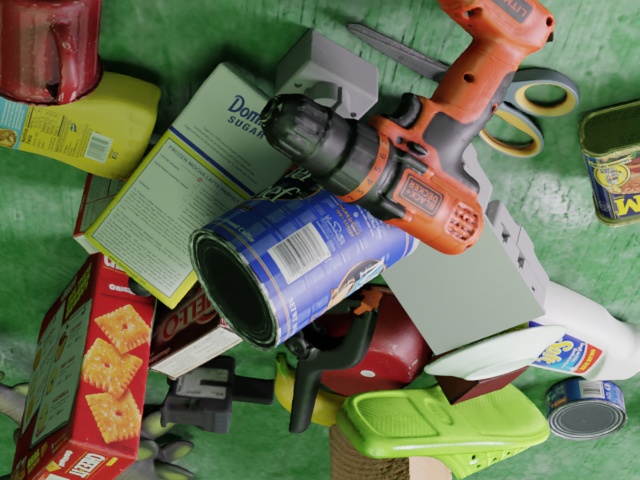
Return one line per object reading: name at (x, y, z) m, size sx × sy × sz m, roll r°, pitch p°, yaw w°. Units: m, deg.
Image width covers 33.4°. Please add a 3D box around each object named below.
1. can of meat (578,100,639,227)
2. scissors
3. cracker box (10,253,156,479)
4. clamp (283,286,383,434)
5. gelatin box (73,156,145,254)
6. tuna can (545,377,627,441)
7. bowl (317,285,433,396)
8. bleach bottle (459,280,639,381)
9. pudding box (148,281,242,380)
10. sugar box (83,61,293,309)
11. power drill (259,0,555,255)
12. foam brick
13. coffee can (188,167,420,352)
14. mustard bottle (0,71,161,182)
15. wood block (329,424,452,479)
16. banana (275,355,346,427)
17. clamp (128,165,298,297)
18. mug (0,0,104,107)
can of meat at (0.263, -0.065, 0.853) m, size 0.102 × 0.057 × 0.084 m, roll -13°, pitch 135°, yaw 17°
scissors at (0.121, -0.128, 0.816) m, size 0.096 × 0.016 × 0.201 m, roll -29°, pitch 131°, yaw 32°
cracker box at (-0.219, 0.133, 1.002) m, size 0.072 × 0.213 × 0.164 m, roll 22°, pitch 137°, yaw -24°
clamp at (-0.024, 0.090, 1.028) m, size 0.164 × 0.036 × 0.210 m, roll 44°, pitch 132°, yaw -3°
gelatin box at (-0.161, -0.032, 0.908) m, size 0.089 × 0.073 × 0.030 m, roll -15°, pitch 138°, yaw 19°
tuna can at (0.291, 0.185, 1.171) m, size 0.086 × 0.033 × 0.086 m, roll 2°, pitch 141°, yaw 1°
bowl at (0.047, 0.115, 1.086) m, size 0.162 × 0.055 × 0.162 m, roll 2°, pitch 140°, yaw 1°
bleach bottle at (0.229, 0.084, 1.032) m, size 0.250 × 0.068 × 0.103 m, roll 17°, pitch 138°, yaw -19°
pudding box at (-0.114, 0.071, 1.017) m, size 0.039 × 0.090 × 0.114 m, roll 30°, pitch 134°, yaw -30°
sugar box at (-0.094, -0.043, 0.832) m, size 0.093 × 0.048 × 0.176 m, roll 40°, pitch 98°, yaw -6°
power drill at (0.067, -0.104, 0.728) m, size 0.184 × 0.187 × 0.057 m, roll 30°, pitch 176°, yaw -30°
foam brick at (0.159, 0.125, 1.069) m, size 0.078 × 0.051 × 0.053 m, roll -9°, pitch 152°, yaw -39°
coffee can at (-0.011, 0.002, 0.787) m, size 0.140 × 0.103 × 0.103 m, roll -34°, pitch 149°, yaw -25°
mustard bottle at (-0.227, -0.108, 0.832) m, size 0.191 × 0.058 × 0.096 m, roll 16°, pitch 144°, yaw -16°
wood block at (0.085, 0.273, 1.210) m, size 0.090 × 0.091 × 0.206 m, roll -10°, pitch 153°, yaw 16°
banana at (0.026, 0.184, 1.184) m, size 0.197 × 0.037 × 0.070 m, roll 20°, pitch 139°, yaw -20°
clamp at (-0.091, -0.015, 0.899) m, size 0.172 × 0.120 × 0.039 m, roll -35°, pitch 108°, yaw 32°
mug at (-0.192, -0.146, 0.745) m, size 0.093 × 0.117 × 0.082 m, roll -9°, pitch 140°, yaw -24°
